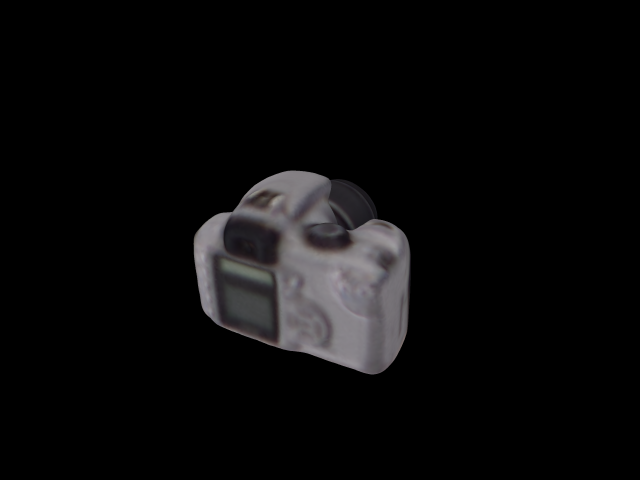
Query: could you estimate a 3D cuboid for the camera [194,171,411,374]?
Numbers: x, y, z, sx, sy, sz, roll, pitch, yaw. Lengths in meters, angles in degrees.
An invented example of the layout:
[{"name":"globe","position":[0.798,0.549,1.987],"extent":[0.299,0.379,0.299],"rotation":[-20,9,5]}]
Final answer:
[{"name":"camera","position":[0.004,0.001,0.400],"extent":[0.142,0.101,0.137],"rotation":[14,32,24]}]
